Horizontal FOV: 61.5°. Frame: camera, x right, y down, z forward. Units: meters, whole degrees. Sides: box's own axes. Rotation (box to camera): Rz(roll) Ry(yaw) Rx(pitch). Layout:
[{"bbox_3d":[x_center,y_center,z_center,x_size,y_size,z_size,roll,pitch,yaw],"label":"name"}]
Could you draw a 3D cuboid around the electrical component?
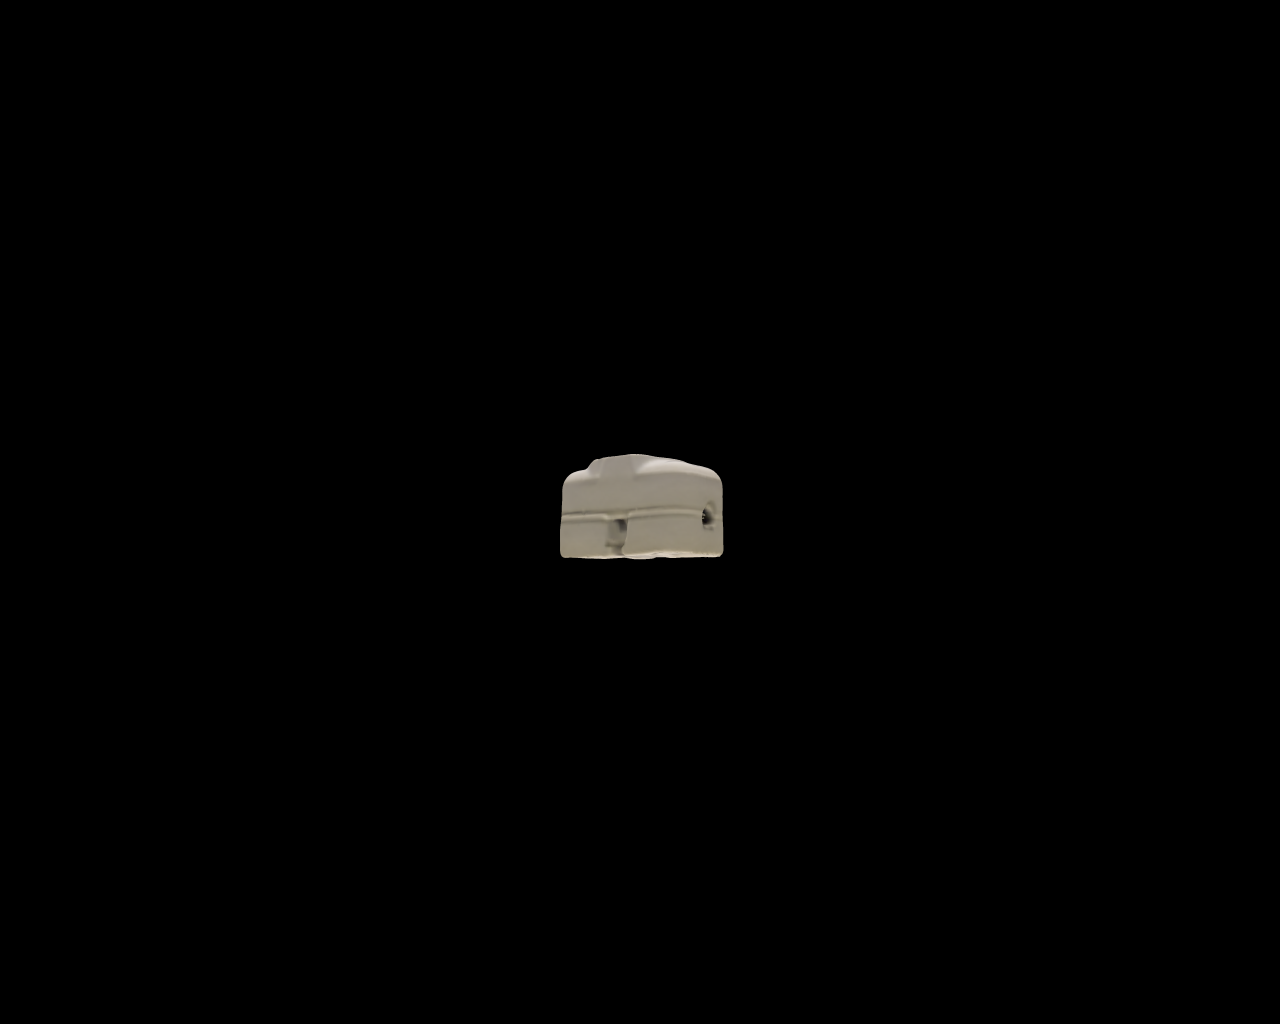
[{"bbox_3d":[0.001,-0.003,0.650,0.095,0.059,0.054,-3,-6,33],"label":"electrical component"}]
